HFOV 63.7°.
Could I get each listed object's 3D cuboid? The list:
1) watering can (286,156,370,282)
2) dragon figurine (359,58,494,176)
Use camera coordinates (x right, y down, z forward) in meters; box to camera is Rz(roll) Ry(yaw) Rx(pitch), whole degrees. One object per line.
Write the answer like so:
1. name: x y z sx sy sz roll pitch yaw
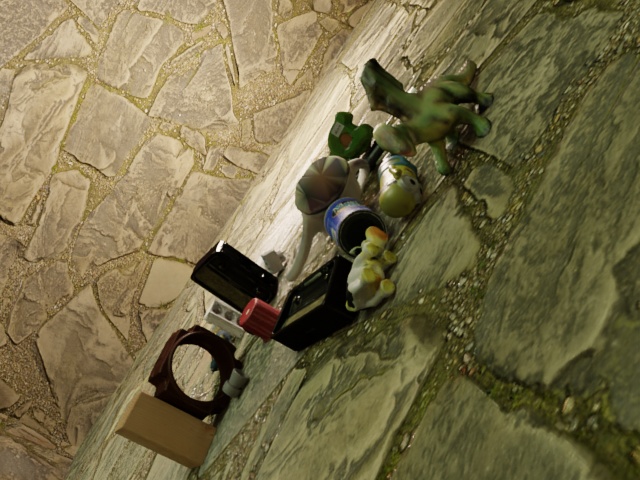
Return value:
1. watering can: 0.004 -0.061 1.216 0.349 0.105 0.221 -54 -26 -7
2. dragon figurine: 0.190 -0.275 0.970 0.120 0.242 0.420 -48 19 46
